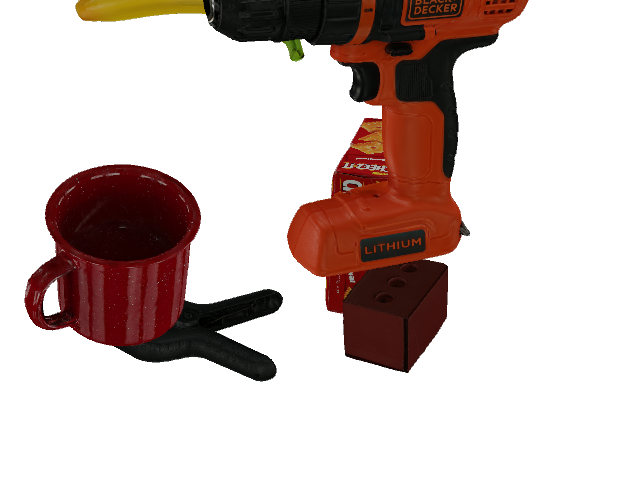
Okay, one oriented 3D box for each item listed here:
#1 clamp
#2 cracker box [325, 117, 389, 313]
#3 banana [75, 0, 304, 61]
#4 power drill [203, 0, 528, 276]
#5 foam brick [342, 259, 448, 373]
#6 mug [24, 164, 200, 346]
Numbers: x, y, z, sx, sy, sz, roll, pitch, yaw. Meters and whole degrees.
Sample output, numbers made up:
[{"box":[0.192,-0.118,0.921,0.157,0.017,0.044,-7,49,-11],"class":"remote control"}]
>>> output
[{"box":[-0.114,0.077,0.983,0.171,0.039,0.120,9,27,6],"class":"clamp"},{"box":[0.059,-0.032,1.205,0.072,0.164,0.213,6,23,10],"class":"cracker box"},{"box":[-0.097,-0.191,0.854,0.198,0.069,0.037,12,-41,16],"class":"banana"},{"box":[0.024,-0.073,0.598,0.184,0.188,0.057,-9,34,-20],"class":"power drill"},{"box":[0.056,0.051,0.789,0.053,0.051,0.078,13,35,24],"class":"foam brick"},{"box":[-0.132,0.018,0.666,0.093,0.081,0.117,35,48,24],"class":"mug"}]
